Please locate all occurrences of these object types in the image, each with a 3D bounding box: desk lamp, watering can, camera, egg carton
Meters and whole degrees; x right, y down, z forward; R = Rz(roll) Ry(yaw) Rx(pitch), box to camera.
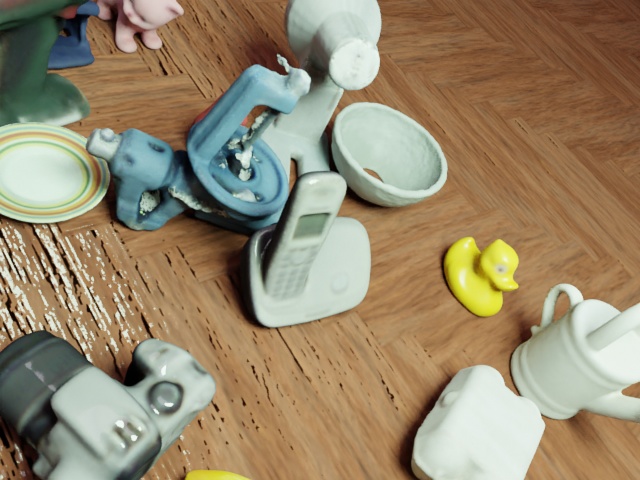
[{"bbox_3d":[0.004,-0.192,0.705,0.118,0.213,0.203,11,50,-20],"label":"desk lamp"},{"bbox_3d":[0.315,0.123,0.631,0.101,0.194,0.172,-28,70,-40],"label":"watering can"},{"bbox_3d":[-0.173,0.120,0.439,0.136,0.100,0.143,41,47,7],"label":"camera"},{"bbox_3d":[0.158,0.198,0.574,0.107,0.069,0.151,41,47,7],"label":"egg carton"}]

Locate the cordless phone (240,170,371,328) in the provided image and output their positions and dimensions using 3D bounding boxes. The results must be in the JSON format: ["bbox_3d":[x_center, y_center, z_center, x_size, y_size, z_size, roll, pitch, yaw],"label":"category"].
[{"bbox_3d":[0.005,0.002,0.570,0.148,0.185,0.094,-11,60,-34],"label":"cordless phone"}]

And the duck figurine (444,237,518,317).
[{"bbox_3d":[0.210,0.033,0.722,0.078,0.086,0.104,-4,57,-30],"label":"duck figurine"}]

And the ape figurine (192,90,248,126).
[{"bbox_3d":[-0.111,-0.139,0.685,0.076,0.092,0.078,30,46,-3],"label":"ape figurine"}]

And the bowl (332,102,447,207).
[{"bbox_3d":[0.082,-0.102,0.770,0.168,0.074,0.167,15,49,-17],"label":"bowl"}]

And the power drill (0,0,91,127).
[{"bbox_3d":[-0.276,-0.212,0.576,0.075,0.208,0.230,44,47,10],"label":"power drill"}]

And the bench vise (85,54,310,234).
[{"bbox_3d":[-0.106,-0.082,0.554,0.208,0.219,0.121,-7,58,-32],"label":"bench vise"}]

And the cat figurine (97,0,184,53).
[{"bbox_3d":[-0.233,-0.312,0.741,0.067,0.117,0.127,-22,67,-38],"label":"cat figurine"}]

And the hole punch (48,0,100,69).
[{"bbox_3d":[-0.328,-0.265,0.671,0.109,0.091,0.101,-21,66,-38],"label":"hole punch"}]
